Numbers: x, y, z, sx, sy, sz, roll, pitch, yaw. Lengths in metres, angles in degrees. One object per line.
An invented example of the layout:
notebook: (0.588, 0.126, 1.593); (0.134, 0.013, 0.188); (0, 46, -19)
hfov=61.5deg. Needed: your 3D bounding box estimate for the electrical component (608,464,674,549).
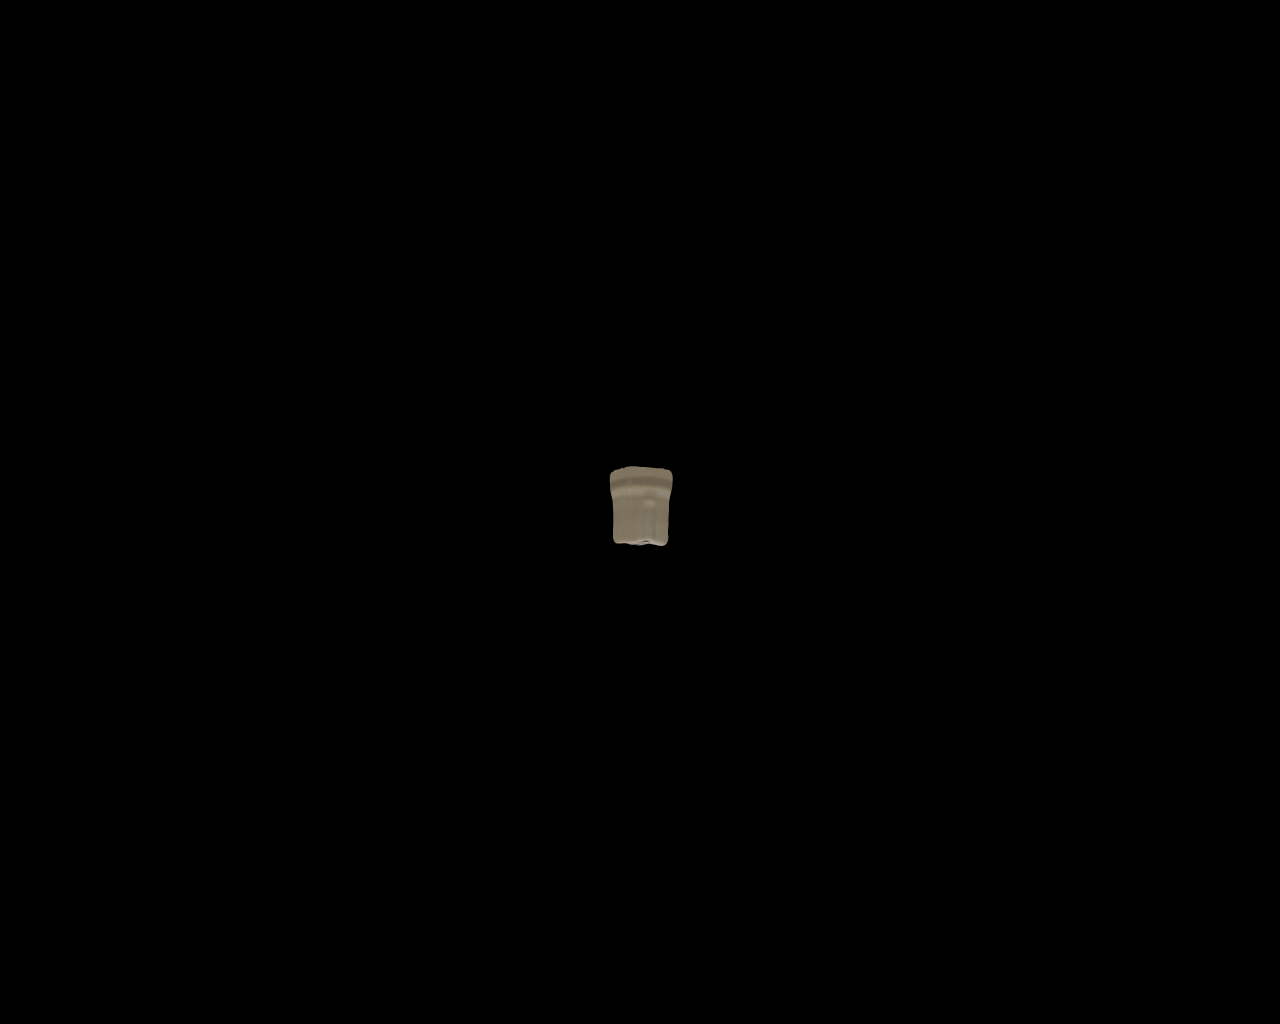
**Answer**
electrical component: (0.001, -0.003, 0.650); (0.040, 0.046, 0.040); (0, -11, 0)
